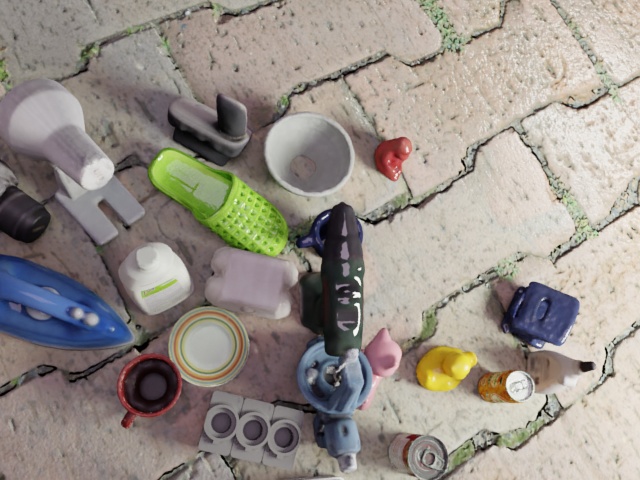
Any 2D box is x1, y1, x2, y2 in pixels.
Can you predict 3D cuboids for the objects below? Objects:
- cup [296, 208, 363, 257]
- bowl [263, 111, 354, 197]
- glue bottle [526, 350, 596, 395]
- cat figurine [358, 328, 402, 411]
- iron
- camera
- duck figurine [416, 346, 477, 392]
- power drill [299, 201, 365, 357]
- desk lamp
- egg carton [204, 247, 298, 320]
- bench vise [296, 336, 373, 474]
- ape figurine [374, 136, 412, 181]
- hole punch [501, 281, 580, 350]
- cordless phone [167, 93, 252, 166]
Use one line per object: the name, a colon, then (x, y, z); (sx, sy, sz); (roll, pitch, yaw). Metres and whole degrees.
cup: (0.009, 0.004, 1.005); (0.118, 0.095, 0.091); (-14, 77, -16)
bowl: (-0.024, -0.146, 1.052); (0.167, 0.074, 0.167); (4, 73, -12)
glue bottle: (0.418, 0.226, 0.991); (0.037, 0.173, 0.078); (13, 72, -8)
cat figurine: (0.091, 0.215, 0.950); (0.067, 0.117, 0.128); (29, 70, -3)
iron: (-0.406, 0.097, 0.859); (0.258, 0.141, 0.119); (21, 71, -6)
camera: (-0.512, -0.046, 0.899); (0.137, 0.100, 0.143); (34, 70, -1)
duck figurine: (0.224, 0.222, 0.995); (0.105, 0.086, 0.077); (-19, 79, -17)
power drill: (0.020, 0.076, 0.926); (0.076, 0.208, 0.229); (-1, 74, -12)
desk lamp: (-0.378, -0.120, 0.891); (0.203, 0.213, 0.118); (46, 70, 3)
egg carton: (-0.115, 0.074, 0.970); (0.150, 0.069, 0.107); (12, 72, -9)
bench vise: (0.043, 0.240, 0.877); (0.122, 0.219, 0.207); (-24, 80, -18)
ape figurine: (0.146, -0.164, 1.087); (0.078, 0.092, 0.076); (-34, 83, -19)
hole punch: (0.406, 0.138, 1.057); (0.101, 0.091, 0.109); (32, 70, -2)
cordless phone: (-0.186, -0.217, 0.978); (0.147, 0.185, 0.094); (25, 70, -4)
